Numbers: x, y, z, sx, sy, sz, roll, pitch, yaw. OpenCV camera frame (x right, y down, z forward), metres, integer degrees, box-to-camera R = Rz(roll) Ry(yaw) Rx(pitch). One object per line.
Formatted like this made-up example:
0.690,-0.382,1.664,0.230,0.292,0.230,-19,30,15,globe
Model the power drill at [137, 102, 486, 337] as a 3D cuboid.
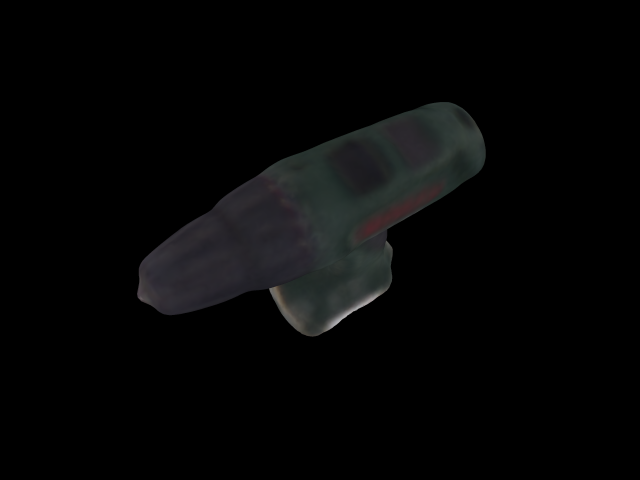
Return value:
0.004,0.001,0.400,0.230,0.208,0.075,-33,73,-11,power drill
